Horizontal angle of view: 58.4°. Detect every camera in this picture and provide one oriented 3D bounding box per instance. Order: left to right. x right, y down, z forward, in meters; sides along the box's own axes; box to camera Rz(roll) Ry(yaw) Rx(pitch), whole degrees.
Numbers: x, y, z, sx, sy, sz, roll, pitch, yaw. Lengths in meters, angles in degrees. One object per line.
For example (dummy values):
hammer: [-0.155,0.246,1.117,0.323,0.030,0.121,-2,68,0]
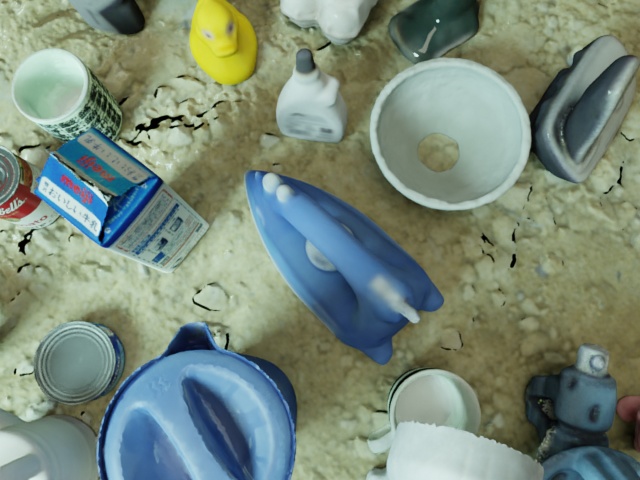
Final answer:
camera: [-0.203,-0.315,0.651,0.136,0.101,0.143,17,81,4]

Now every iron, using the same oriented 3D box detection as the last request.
iron: [0.005,0.002,0.570,0.258,0.141,0.119,44,83,8]

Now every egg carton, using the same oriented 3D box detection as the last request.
egg carton: [0.025,-0.305,0.661,0.107,0.069,0.150,28,82,6]

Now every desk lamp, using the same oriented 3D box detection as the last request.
desk lamp: [0.093,0.254,0.487,0.118,0.213,0.203,19,81,5]

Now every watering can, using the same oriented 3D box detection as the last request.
watering can: [-0.287,0.214,0.511,0.172,0.194,0.101,37,83,7]

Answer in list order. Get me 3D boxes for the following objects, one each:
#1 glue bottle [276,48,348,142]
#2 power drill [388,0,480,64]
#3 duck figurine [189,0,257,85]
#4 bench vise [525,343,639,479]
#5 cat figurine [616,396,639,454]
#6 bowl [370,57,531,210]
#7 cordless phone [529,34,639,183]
glue bottle: [-0.010,-0.147,0.581,0.078,0.173,0.037,10,80,3]
power drill: [0.128,-0.270,0.582,0.230,0.208,0.075,-35,81,-5]
duck figurine: [-0.114,-0.238,0.643,0.077,0.086,0.104,-19,80,-2]
bench vise: [0.229,0.200,0.491,0.121,0.220,0.207,-11,80,-1]
cat figurine: [0.349,0.179,0.545,0.128,0.118,0.067,-22,80,-3]
bowl: [0.136,-0.105,0.621,0.167,0.075,0.167,0,80,1]
cordless phone: [0.285,-0.148,0.570,0.094,0.185,0.148,30,82,6]
